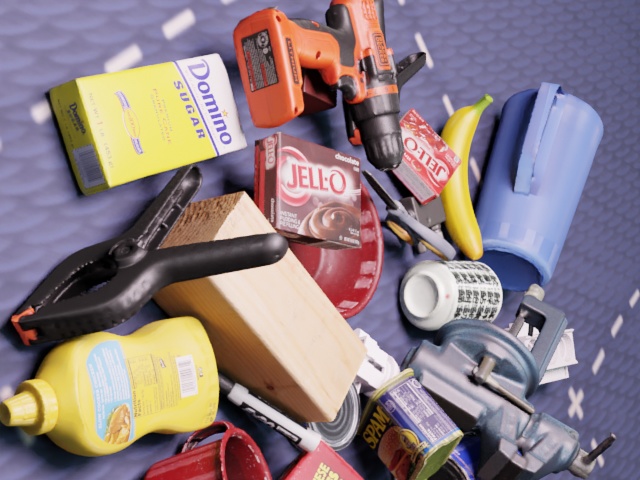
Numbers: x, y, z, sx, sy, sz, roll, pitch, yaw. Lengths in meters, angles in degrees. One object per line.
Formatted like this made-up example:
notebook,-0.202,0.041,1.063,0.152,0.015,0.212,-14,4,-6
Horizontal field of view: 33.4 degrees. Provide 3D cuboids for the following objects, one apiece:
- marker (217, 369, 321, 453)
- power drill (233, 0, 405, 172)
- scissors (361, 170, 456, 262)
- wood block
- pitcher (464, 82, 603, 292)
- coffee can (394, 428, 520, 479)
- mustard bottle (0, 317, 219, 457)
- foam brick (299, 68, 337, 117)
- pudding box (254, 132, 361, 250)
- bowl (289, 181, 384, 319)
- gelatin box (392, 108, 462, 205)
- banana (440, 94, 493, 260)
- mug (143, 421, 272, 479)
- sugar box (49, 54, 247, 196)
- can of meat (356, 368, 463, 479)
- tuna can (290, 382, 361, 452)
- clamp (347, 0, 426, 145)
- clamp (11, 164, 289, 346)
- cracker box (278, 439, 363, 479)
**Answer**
marker,-0.053,0.152,0.960,0.121,0.020,0.020,34,53,-6
power drill,0.007,-0.149,1.021,0.187,0.057,0.184,-13,88,-52
scissors,0.096,-0.020,1.113,0.016,0.096,0.201,-57,165,-6
wood block,-0.059,0.066,0.955,0.206,0.091,0.090,53,47,-28
pitcher,0.261,-0.067,1.326,0.149,0.145,0.242,36,58,-23
coffee can,0.162,0.257,1.164,0.140,0.103,0.103,-12,92,-50
mustard bottle,-0.167,0.119,0.842,0.191,0.058,0.096,-6,88,-50
foam brick,-0.016,-0.171,1.083,0.051,0.053,0.078,19,69,-46
pudding box,-0.011,-0.042,0.986,0.113,0.039,0.090,14,72,-46
bowl,-0.007,0.001,1.056,0.161,0.055,0.162,13,72,-47
gelatin box,0.113,-0.096,1.217,0.089,0.030,0.073,46,48,-9
banana,0.167,-0.073,1.266,0.037,0.070,0.198,7,83,-32
mug,-0.093,0.202,0.883,0.093,0.082,0.117,53,21,-42
sugar box,-0.143,-0.104,0.927,0.175,0.048,0.093,-24,100,-48
can of meat,0.089,0.192,1.068,0.057,0.102,0.084,-27,64,-30
tuna can,0.002,0.166,1.049,0.085,0.034,0.086,13,72,-48
clamp,0.063,-0.187,1.190,0.120,0.039,0.171,46,51,-32
clamp,-0.137,0.021,0.832,0.209,0.165,0.036,-36,128,-22
cracker box,0.022,0.312,0.951,0.214,0.072,0.164,43,45,2
